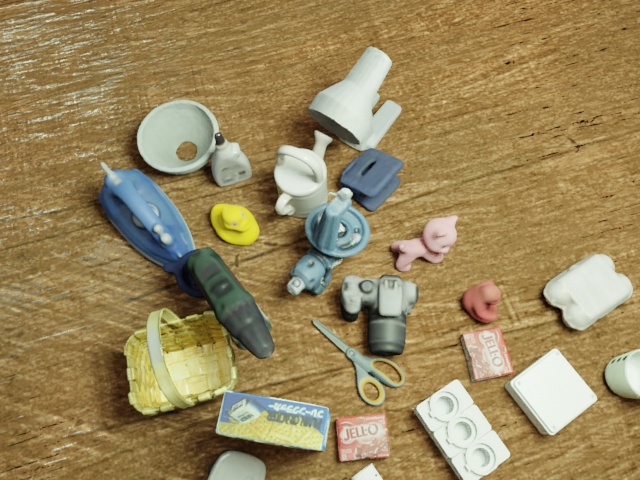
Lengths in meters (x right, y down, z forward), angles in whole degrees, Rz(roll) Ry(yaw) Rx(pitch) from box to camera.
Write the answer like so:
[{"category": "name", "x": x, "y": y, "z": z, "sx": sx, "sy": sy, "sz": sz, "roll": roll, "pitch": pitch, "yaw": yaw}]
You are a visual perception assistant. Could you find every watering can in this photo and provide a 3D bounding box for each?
[{"category": "watering can", "x": -0.035, "y": -0.130, "z": 1.092, "sx": 0.101, "sy": 0.194, "sz": 0.173, "roll": 7, "pitch": 70, "yaw": 4}]

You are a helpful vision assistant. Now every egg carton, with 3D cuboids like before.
[{"category": "egg carton", "x": 0.498, "y": 0.094, "z": 1.067, "sx": 0.150, "sy": 0.069, "sz": 0.107, "roll": -32, "pitch": 73, "yaw": -10}]

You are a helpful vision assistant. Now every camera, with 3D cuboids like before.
[{"category": "camera", "x": 0.106, "y": 0.137, "z": 1.042, "sx": 0.143, "sy": 0.101, "sz": 0.137, "roll": 3, "pitch": 70, "yaw": 2}]

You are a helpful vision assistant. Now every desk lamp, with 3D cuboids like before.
[{"category": "desk lamp", "x": 0.074, "y": -0.265, "z": 1.128, "sx": 0.117, "sy": 0.213, "sz": 0.203, "roll": 32, "pitch": 74, "yaw": 12}]

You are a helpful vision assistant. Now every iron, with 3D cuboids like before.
[{"category": "iron", "x": -0.326, "y": -0.041, "z": 1.093, "sx": 0.119, "sy": 0.141, "sz": 0.258, "roll": -41, "pitch": 74, "yaw": -13}]

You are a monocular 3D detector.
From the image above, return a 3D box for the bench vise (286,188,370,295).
[{"category": "bench vise", "x": 0.021, "y": 0.007, "z": 1.027, "sx": 0.121, "sy": 0.220, "sz": 0.207, "roll": 16, "pitch": 71, "yaw": 7}]

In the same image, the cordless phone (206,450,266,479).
[{"category": "cordless phone", "x": -0.153, "y": 0.410, "z": 0.903, "sx": 0.094, "sy": 0.185, "sz": 0.148, "roll": 15, "pitch": 71, "yaw": 7}]

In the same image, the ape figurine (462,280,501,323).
[{"category": "ape figurine", "x": 0.305, "y": 0.108, "z": 1.054, "sx": 0.076, "sy": 0.092, "sz": 0.078, "roll": 22, "pitch": 72, "yaw": 9}]

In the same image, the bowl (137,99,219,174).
[{"category": "bowl", "x": -0.285, "y": -0.200, "z": 1.185, "sx": 0.167, "sy": 0.075, "sz": 0.167, "roll": 0, "pitch": 70, "yaw": 1}]

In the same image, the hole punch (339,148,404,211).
[{"category": "hole punch", "x": 0.100, "y": -0.128, "z": 1.144, "sx": 0.101, "sy": 0.091, "sz": 0.109, "roll": 39, "pitch": 75, "yaw": 14}]

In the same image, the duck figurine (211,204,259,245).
[{"category": "duck figurine", "x": -0.171, "y": -0.041, "z": 1.119, "sx": 0.104, "sy": 0.086, "sz": 0.077, "roll": 34, "pitch": 74, "yaw": 12}]

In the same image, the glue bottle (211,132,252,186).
[{"category": "glue bottle", "x": -0.182, "y": -0.162, "z": 1.117, "sx": 0.078, "sy": 0.173, "sz": 0.037, "roll": -16, "pitch": 70, "yaw": -4}]

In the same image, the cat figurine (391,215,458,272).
[{"category": "cat figurine", "x": 0.202, "y": 0.002, "z": 1.080, "sx": 0.128, "sy": 0.118, "sz": 0.067, "roll": -17, "pitch": 70, "yaw": -5}]

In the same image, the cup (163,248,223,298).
[{"category": "cup", "x": -0.229, "y": 0.071, "z": 1.075, "sx": 0.117, "sy": 0.095, "sz": 0.092, "roll": 8, "pitch": 70, "yaw": 4}]

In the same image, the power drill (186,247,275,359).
[{"category": "power drill", "x": -0.142, "y": 0.124, "z": 0.994, "sx": 0.076, "sy": 0.208, "sz": 0.229, "roll": -37, "pitch": 73, "yaw": -11}]
